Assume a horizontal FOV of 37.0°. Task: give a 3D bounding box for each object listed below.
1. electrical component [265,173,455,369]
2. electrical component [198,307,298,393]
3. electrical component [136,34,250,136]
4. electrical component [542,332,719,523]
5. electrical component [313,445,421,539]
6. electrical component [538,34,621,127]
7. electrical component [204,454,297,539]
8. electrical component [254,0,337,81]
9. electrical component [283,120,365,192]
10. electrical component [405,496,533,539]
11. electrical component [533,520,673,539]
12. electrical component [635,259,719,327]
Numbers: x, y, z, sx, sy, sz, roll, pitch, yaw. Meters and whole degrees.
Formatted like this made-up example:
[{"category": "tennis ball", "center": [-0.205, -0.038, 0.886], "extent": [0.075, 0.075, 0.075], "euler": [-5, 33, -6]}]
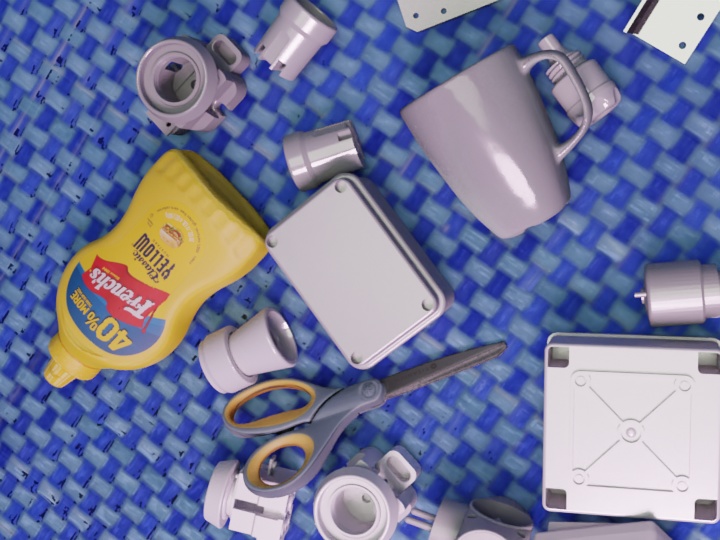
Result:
[{"category": "electrical component", "center": [0.000, 0.000, 0.713], "extent": [0.078, 0.057, 0.113], "euler": [-38, 84, 14]}, {"category": "electrical component", "center": [-0.077, 0.056, 0.743], "extent": [0.055, 0.045, 0.045], "euler": [-25, 87, 16]}, {"category": "electrical component", "center": [-0.118, -0.128, 0.736], "extent": [0.078, 0.057, 0.058], "euler": [-44, 82, 13]}, {"category": "electrical component", "center": [0.170, 0.096, 0.674], "extent": [0.109, 0.056, 0.108], "euler": [1, 94, 15]}, {"category": "electrical component", "center": [0.001, 0.156, 0.722], "extent": [0.078, 0.057, 0.058], "euler": [-44, 82, 13]}, {"category": "electrical component", "center": [0.135, -0.122, 0.681], "extent": [0.035, 0.035, 0.061], "euler": [-37, 82, 14]}, {"category": "electrical component", "center": [-0.076, 0.160, 0.750], "extent": [0.055, 0.048, 0.066], "euler": [12, 97, 6]}, {"category": "electrical component", "center": [-0.044, -0.156, 0.725], "extent": [0.040, 0.040, 0.046], "euler": [43, 109, 8]}, {"category": "electrical component", "center": [-0.024, -0.078, 0.724], "extent": [0.046, 0.040, 0.040], "euler": [-17, 89, 10]}, {"category": "electrical component", "center": [0.068, 0.171, 0.695], "extent": [0.079, 0.077, 0.044], "euler": [17, 98, 13]}, {"category": "electrical component", "center": [0.161, 0.189, 0.663], "extent": [0.096, 0.062, 0.061], "euler": [-15, 51, 31]}, {"category": "electrical component", "center": [0.211, 0.013, 0.667], "extent": [0.078, 0.040, 0.040], "euler": [-5, 92, 15]}]
